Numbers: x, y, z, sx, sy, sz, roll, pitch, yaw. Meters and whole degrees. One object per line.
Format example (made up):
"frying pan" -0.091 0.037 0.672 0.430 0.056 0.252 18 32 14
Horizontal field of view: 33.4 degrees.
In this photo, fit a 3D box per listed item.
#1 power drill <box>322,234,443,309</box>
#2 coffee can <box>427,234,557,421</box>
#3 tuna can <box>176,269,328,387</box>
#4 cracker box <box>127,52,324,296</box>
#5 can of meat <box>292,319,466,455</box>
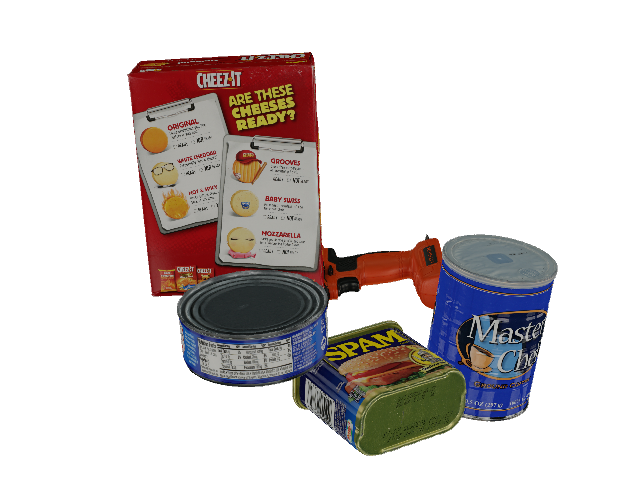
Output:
"power drill" 0.051 0.050 1.238 0.187 0.057 0.184 -2 28 1
"coffee can" 0.152 0.078 0.975 0.103 0.140 0.103 6 23 -3
"tuna can" -0.038 0.049 0.611 0.086 0.034 0.086 -3 23 1
"cracker box" -0.081 -0.060 0.984 0.164 0.214 0.072 -3 21 0
"can of meat" 0.044 0.108 0.782 0.101 0.057 0.084 -13 27 -31
